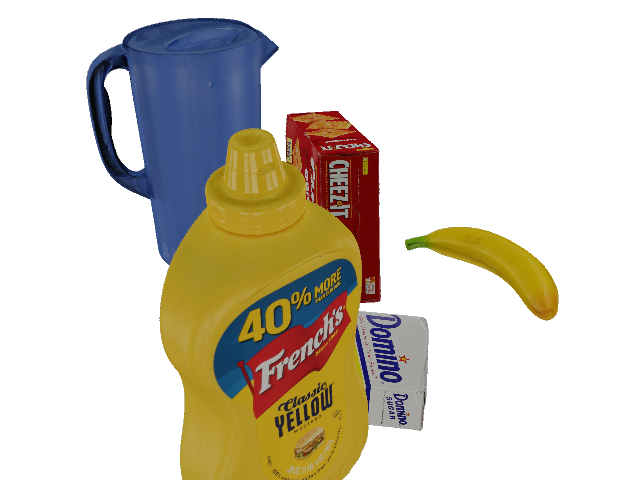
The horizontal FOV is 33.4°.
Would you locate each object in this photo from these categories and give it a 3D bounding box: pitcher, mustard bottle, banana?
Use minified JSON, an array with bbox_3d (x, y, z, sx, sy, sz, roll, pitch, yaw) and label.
[{"bbox_3d":[-0.130,-0.093,1.070,0.149,0.243,0.144,12,29,26],"label":"pitcher"},{"bbox_3d":[-0.023,0.038,0.472,0.096,0.192,0.058,-26,41,-29],"label":"mustard bottle"},{"bbox_3d":[0.172,0.026,1.048,0.069,0.037,0.198,-37,37,-22],"label":"banana"}]

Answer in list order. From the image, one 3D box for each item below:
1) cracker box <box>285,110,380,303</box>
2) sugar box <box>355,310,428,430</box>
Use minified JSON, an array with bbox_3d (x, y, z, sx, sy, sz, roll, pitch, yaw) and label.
[{"bbox_3d":[0.011,-0.043,1.173,0.072,0.164,0.214,-5,18,-8],"label":"cracker box"},{"bbox_3d":[-0.007,0.091,0.811,0.176,0.048,0.093,3,33,5],"label":"sugar box"}]
